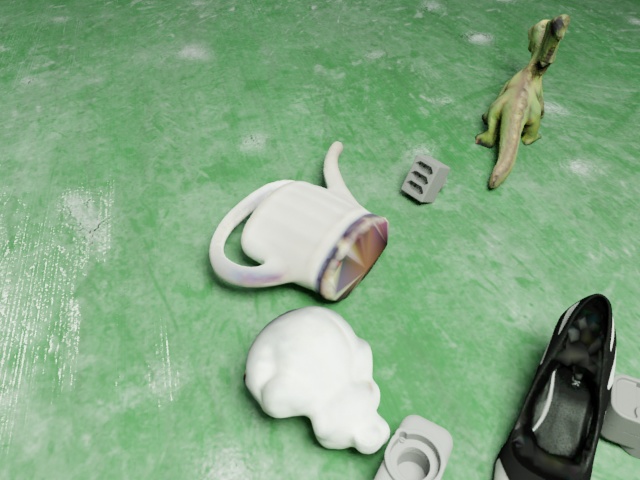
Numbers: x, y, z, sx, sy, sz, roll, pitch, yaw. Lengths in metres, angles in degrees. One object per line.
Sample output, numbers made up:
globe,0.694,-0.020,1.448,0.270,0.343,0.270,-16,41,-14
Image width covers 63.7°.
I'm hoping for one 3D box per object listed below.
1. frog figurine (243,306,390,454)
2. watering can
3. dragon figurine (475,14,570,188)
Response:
frog figurine,0.001,0.150,0.541,0.138,0.120,0.162,-4,27,-33
watering can,0.002,-0.038,0.753,0.226,0.101,0.354,26,49,25
dragon figurine,0.380,-0.287,0.936,0.122,0.237,0.420,17,43,11
